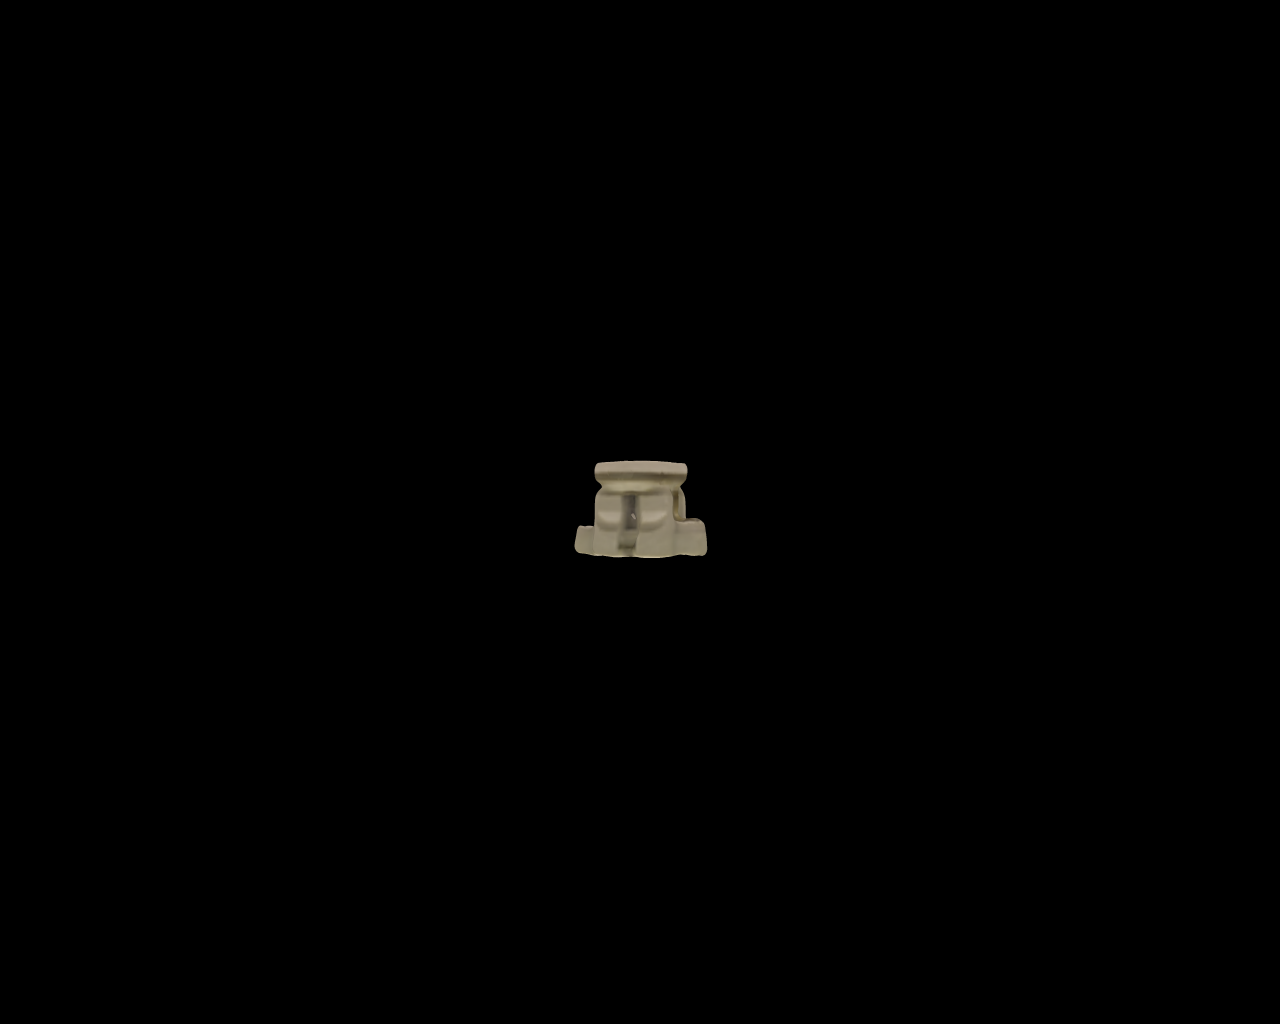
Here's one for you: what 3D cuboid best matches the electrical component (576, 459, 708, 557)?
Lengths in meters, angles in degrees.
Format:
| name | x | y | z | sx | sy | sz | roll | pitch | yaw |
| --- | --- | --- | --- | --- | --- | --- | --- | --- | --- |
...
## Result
| name | x | y | z | sx | sy | sz | roll | pitch | yaw |
| --- | --- | --- | --- | --- | --- | --- | --- | --- | --- |
| electrical component | 0.001 | -0.003 | 0.650 | 0.078 | 0.057 | 0.058 | 0 | 0 | 17 |
